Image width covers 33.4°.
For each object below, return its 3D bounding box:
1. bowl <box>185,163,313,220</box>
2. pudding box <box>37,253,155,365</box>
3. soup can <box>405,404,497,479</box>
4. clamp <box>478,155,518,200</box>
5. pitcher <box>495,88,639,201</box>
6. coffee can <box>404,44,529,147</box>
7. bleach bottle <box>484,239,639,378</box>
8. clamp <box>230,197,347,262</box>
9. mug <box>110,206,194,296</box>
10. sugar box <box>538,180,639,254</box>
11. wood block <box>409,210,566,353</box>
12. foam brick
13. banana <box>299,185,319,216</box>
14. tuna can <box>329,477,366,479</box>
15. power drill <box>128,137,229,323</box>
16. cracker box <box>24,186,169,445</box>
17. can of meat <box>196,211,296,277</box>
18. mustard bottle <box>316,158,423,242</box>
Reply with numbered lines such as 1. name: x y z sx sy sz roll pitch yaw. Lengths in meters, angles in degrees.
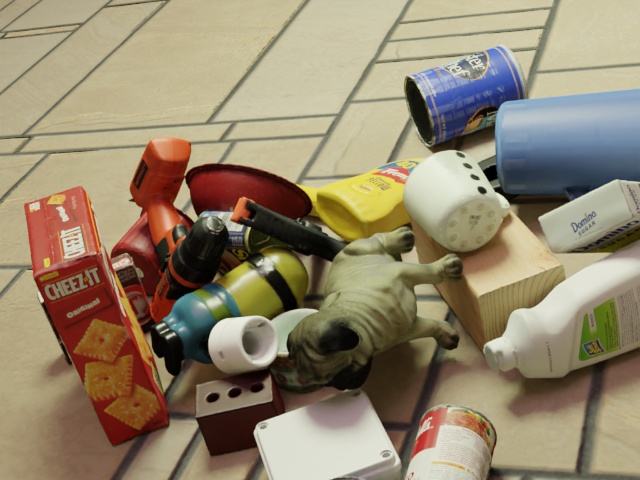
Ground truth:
1. bowl: -0.093 -0.035 1.304 0.162 0.162 0.055 2 67 26
2. pudding box: -0.252 0.078 1.213 0.113 0.090 0.039 -23 29 -11
3. soup can: 0.107 0.195 0.885 0.069 0.068 0.102 -3 33 20
4. clamp: 0.249 -0.091 1.321 0.120 0.039 0.171 8 43 42
5. pitcher: 0.324 -0.098 1.203 0.243 0.145 0.149 -1 25 16
6. coffee can: 0.198 -0.196 1.451 0.140 0.103 0.103 -19 31 -7
7. bleach bottle: 0.269 0.059 1.000 0.250 0.102 0.068 -20 23 -12
8. clamp: -0.008 0.001 1.172 0.165 0.209 0.036 25 91 42
9. mug: -0.208 0.018 1.307 0.117 0.093 0.081 -28 19 47
10. sugar box: 0.303 -0.020 1.061 0.094 0.048 0.175 -29 -16 38
11. wood block: 0.172 0.026 1.112 0.090 0.090 0.206 -19 31 -7
12. foam brick: -0.076 0.166 1.029 0.078 0.051 0.053 -13 30 3
13. banana: -0.002 -0.053 1.375 0.198 0.037 0.069 8 17 30
14. tuna can: 0.016 0.229 0.842 0.086 0.034 0.086 -12 30 7
15. power drill: -0.158 -0.020 1.181 0.057 0.185 0.188 3 54 -27
16. cracker box: -0.227 0.074 1.086 0.072 0.213 0.164 -20 31 -8
17. can of meat: -0.090 0.008 1.245 0.084 0.102 0.057 2 58 31
18. mustard bottle: 0.095 -0.057 1.295 0.191 0.058 0.096 -22 38 -33
